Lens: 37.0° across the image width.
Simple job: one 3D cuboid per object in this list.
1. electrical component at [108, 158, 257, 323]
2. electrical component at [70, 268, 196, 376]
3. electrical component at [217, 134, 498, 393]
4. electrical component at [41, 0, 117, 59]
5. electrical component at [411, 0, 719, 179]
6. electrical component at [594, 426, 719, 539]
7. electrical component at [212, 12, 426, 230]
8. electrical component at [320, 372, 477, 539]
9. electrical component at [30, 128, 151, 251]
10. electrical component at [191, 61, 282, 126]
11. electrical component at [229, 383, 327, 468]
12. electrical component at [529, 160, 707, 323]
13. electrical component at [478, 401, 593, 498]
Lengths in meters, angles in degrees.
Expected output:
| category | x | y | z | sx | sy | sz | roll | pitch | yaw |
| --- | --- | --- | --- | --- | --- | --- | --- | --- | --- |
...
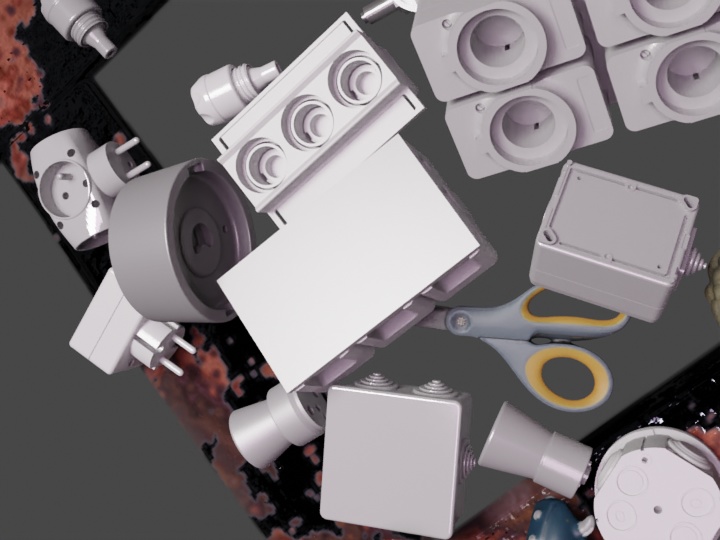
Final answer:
| category | x | y | z | sx | sy | sz | roll | pitch | yaw |
| --- | --- | --- | --- | --- | --- | --- | --- | --- | --- |
| electrical component | -0.122 | -0.016 | 0.712 | 0.060 | 0.108 | 0.108 | -7 | 91 | 25 |
| electrical component | -0.149 | 0.044 | 0.753 | 0.077 | 0.047 | 0.065 | 34 | 102 | 13 |
| electrical component | 0.000 | 0.000 | 0.684 | 0.150 | 0.062 | 0.089 | -38 | 72 | 12 |
| electrical component | -0.196 | -0.174 | 0.762 | 0.061 | 0.035 | 0.035 | 47 | 106 | 8 |
| electrical component | 0.135 | -0.131 | 0.618 | 0.186 | 0.060 | 0.105 | -16 | 120 | 18 |
| electrical component | 0.181 | 0.138 | 0.649 | 0.080 | 0.051 | 0.080 | 1 | 94 | 18 |
| electrical component | -0.024 | -0.093 | 0.695 | 0.121 | 0.063 | 0.078 | -40 | 81 | 16 |
| electrical component | 0.026 | 0.119 | 0.700 | 0.100 | 0.048 | 0.099 | 5 | 95 | 18 |
| electrical component | -0.183 | -0.065 | 0.759 | 0.079 | 0.044 | 0.077 | -28 | 85 | 18 |
| electrical component | -0.081 | -0.124 | 0.727 | 0.061 | 0.035 | 0.035 | -23 | 86 | 16 |
| electrical component | -0.054 | 0.102 | 0.727 | 0.055 | 0.045 | 0.045 | -33 | 83 | 17 |
| electrical component | 0.155 | -0.012 | 0.637 | 0.096 | 0.061 | 0.061 | 19 | 64 | 13 |
| electrical component | 0.113 | 0.116 | 0.676 | 0.065 | 0.044 | 0.044 | 24 | 100 | 11 |
